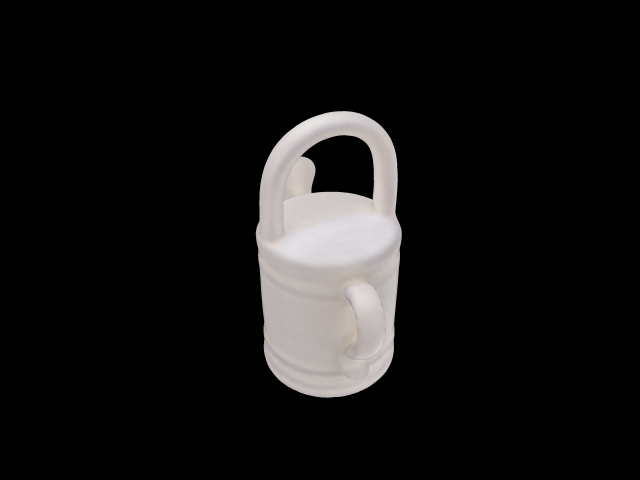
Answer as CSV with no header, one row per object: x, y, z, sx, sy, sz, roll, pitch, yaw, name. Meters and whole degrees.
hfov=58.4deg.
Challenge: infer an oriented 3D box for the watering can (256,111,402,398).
0.002,0.002,0.399,0.101,0.194,0.172,-26,41,-33,watering can
